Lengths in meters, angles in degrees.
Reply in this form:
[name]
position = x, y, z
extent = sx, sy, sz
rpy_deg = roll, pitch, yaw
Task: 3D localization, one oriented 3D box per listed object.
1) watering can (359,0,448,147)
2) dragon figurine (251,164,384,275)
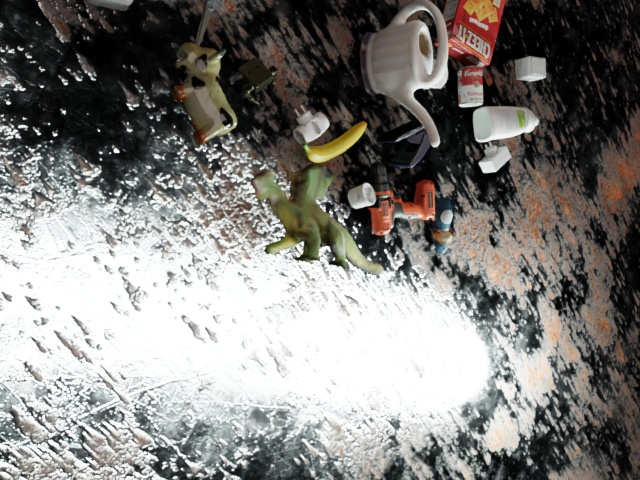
[watering can]
position = 0.198, -0.390, 1.226
extent = 0.104, 0.224, 0.347
rpy_deg = 1, 91, -49
[dragon figurine]
position = 0.004, -0.060, 1.187
extent = 0.408, 0.121, 0.245
rpy_deg = 14, 76, -39
